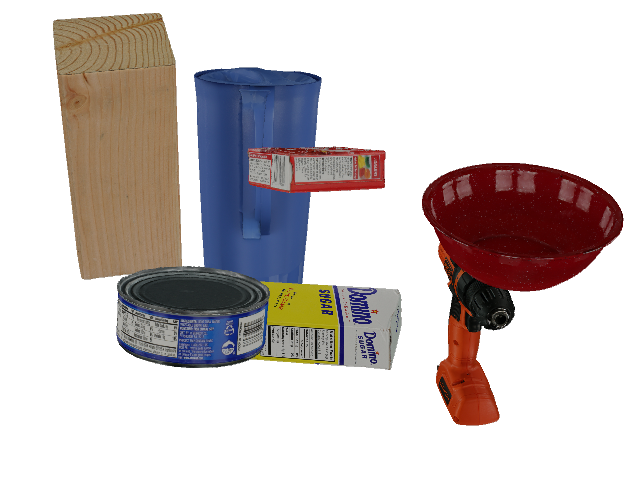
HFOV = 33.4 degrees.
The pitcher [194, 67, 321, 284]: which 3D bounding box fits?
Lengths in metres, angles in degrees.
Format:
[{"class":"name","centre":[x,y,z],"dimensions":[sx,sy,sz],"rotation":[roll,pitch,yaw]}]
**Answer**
[{"class":"pitcher","centre":[-0.070,-0.059,1.136],"dimensions":[0.145,0.243,0.148],"rotation":[16,21,40]}]

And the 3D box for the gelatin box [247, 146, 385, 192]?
[{"class":"gelatin box","centre":[-0.005,-0.053,0.769],"dimensions":[0.073,0.030,0.089],"rotation":[-3,8,-22]}]

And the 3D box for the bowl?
[{"class":"bowl","centre":[0.162,-0.005,0.875],"dimensions":[0.162,0.055,0.162],"rotation":[1,30,-1]}]

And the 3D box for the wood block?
[{"class":"wood block","centre":[-0.170,-0.077,0.904],"dimensions":[0.090,0.206,0.090],"rotation":[-7,40,-13]}]

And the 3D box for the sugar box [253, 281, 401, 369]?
[{"class":"sugar box","centre":[-0.019,0.071,0.945],"dimensions":[0.176,0.048,0.093],"rotation":[0,20,10]}]

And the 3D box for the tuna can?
[{"class":"tuna can","centre":[-0.072,0.042,0.604],"dimensions":[0.086,0.034,0.086],"rotation":[5,14,-1]}]

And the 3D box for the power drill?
[{"class":"power drill","centre":[0.166,0.102,1.150],"dimensions":[0.057,0.188,0.184],"rotation":[-2,24,-5]}]
